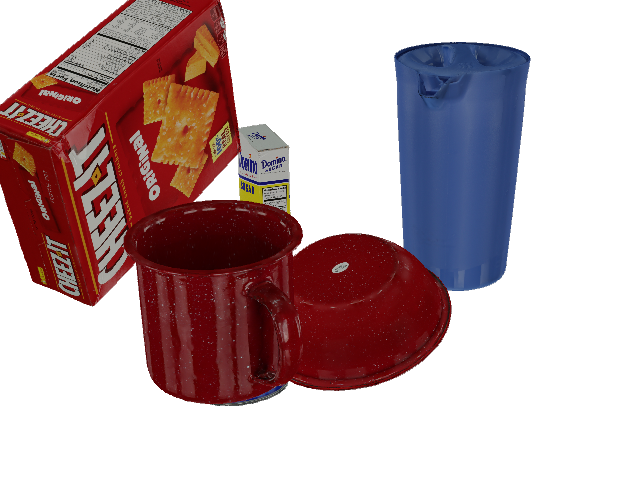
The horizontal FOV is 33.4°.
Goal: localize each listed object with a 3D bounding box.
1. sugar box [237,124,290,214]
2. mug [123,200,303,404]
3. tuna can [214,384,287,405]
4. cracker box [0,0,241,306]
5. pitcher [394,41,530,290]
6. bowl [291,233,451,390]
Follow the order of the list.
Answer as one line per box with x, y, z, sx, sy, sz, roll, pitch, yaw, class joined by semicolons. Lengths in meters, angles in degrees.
-0.069;-0.044;1.304;0.048;0.176;0.093;-11;26;-17;sugar box
-0.047;0.037;0.561;0.093;0.081;0.117;-20;31;-35;mug
-0.075;0.123;1.006;0.086;0.034;0.086;-7;14;2;tuna can
-0.150;-0.079;0.836;0.072;0.164;0.213;20;49;22;cracker box
0.147;-0.080;1.103;0.149;0.243;0.145;-8;24;-15;pitcher
0.021;0.043;0.851;0.162;0.055;0.162;-9;36;7;bowl
